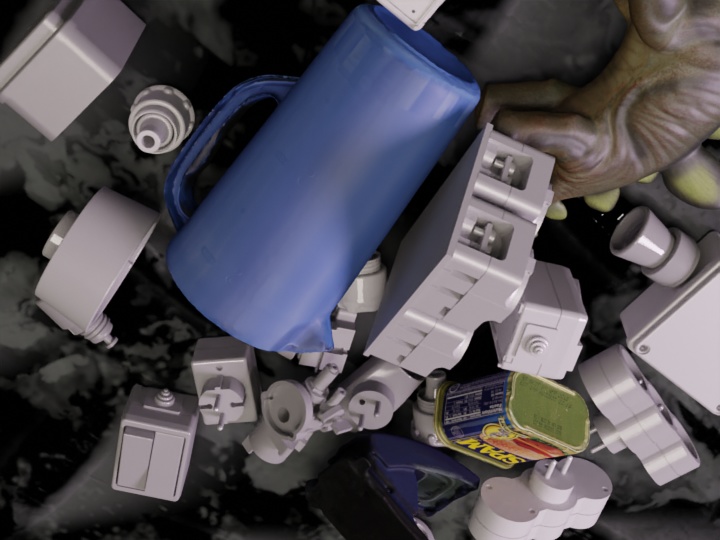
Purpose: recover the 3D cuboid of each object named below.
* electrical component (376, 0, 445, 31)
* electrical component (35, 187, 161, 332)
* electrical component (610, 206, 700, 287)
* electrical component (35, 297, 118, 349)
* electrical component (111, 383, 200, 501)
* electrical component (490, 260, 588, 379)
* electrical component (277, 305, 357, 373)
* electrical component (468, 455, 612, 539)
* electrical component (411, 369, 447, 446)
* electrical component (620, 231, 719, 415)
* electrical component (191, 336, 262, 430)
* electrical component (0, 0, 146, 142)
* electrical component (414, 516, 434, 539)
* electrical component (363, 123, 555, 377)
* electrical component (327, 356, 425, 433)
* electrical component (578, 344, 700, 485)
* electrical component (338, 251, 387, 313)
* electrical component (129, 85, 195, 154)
[{"bbox_3d":[0.023,-0.219,0.731,0.096,0.061,0.061,37,112,-9],"label":"electrical component"},{"bbox_3d":[-0.208,-0.013,0.828,0.060,0.108,0.108,32,116,-8],"label":"electrical component"},{"bbox_3d":[0.230,-0.017,0.839,0.055,0.045,0.045,31,116,-14],"label":"electrical component"},{"bbox_3d":[-0.232,0.034,0.890,0.040,0.040,0.078,-34,112,19],"label":"electrical component"},{"bbox_3d":[-0.178,0.148,0.938,0.062,0.061,0.096,12,118,-4],"label":"electrical component"},{"bbox_3d":[0.142,0.041,0.845,0.061,0.096,0.061,12,118,-8],"label":"electrical component"},{"bbox_3d":[-0.038,0.053,0.890,0.055,0.048,0.066,11,119,-12],"label":"electrical component"},{"bbox_3d":[0.161,0.188,0.921,0.138,0.052,0.073,-7,128,-34],"label":"electrical component"},{"bbox_3d":[0.066,0.116,0.921,0.048,0.048,0.062,-2,111,4],"label":"electrical component"},{"bbox_3d":[0.286,0.044,0.863,0.109,0.056,0.108,36,114,-16],"label":"electrical component"},{"bbox_3d":[-0.114,0.103,0.901,0.047,0.076,0.065,-5,119,5],"label":"electrical component"},{"bbox_3d":[-0.202,-0.151,0.746,0.078,0.113,0.057,-39,113,21],"label":"electrical component"},{"bbox_3d":[0.036,0.261,1.002,0.048,0.048,0.062,32,122,-14],"label":"electrical component"},{"bbox_3d":[0.071,-0.005,0.767,0.060,0.105,0.186,23,152,-6],"label":"electrical component"},{"bbox_3d":[0.011,0.106,0.897,0.043,0.079,0.077,43,112,-12],"label":"electrical component"},{"bbox_3d":[0.224,0.132,0.917,0.074,0.052,0.138,-32,113,18],"label":"electrical component"},{"bbox_3d":[0.000,0.000,0.860,0.043,0.043,0.062,-2,110,4],"label":"electrical component"},{"bbox_3d":[-0.150,-0.106,0.797,0.048,0.062,0.048,1,118,2],"label":"electrical component"}]
